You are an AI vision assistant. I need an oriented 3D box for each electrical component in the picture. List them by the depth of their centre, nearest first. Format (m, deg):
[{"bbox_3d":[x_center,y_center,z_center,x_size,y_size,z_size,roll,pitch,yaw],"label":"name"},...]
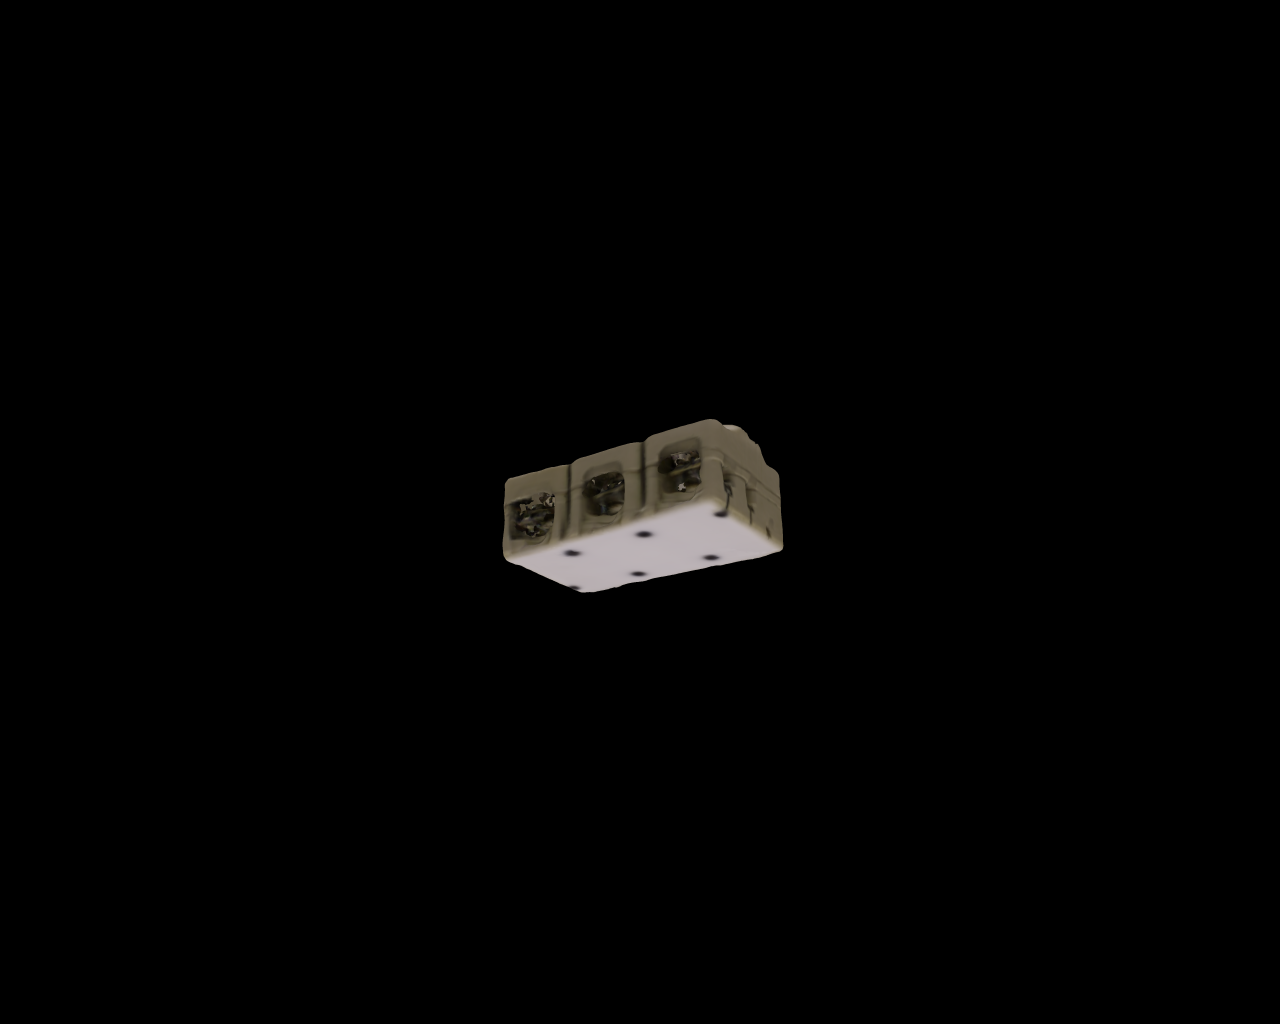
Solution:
[{"bbox_3d":[0.001,-0.003,0.650,0.150,0.062,0.089,-14,-27,29],"label":"electrical component"}]
